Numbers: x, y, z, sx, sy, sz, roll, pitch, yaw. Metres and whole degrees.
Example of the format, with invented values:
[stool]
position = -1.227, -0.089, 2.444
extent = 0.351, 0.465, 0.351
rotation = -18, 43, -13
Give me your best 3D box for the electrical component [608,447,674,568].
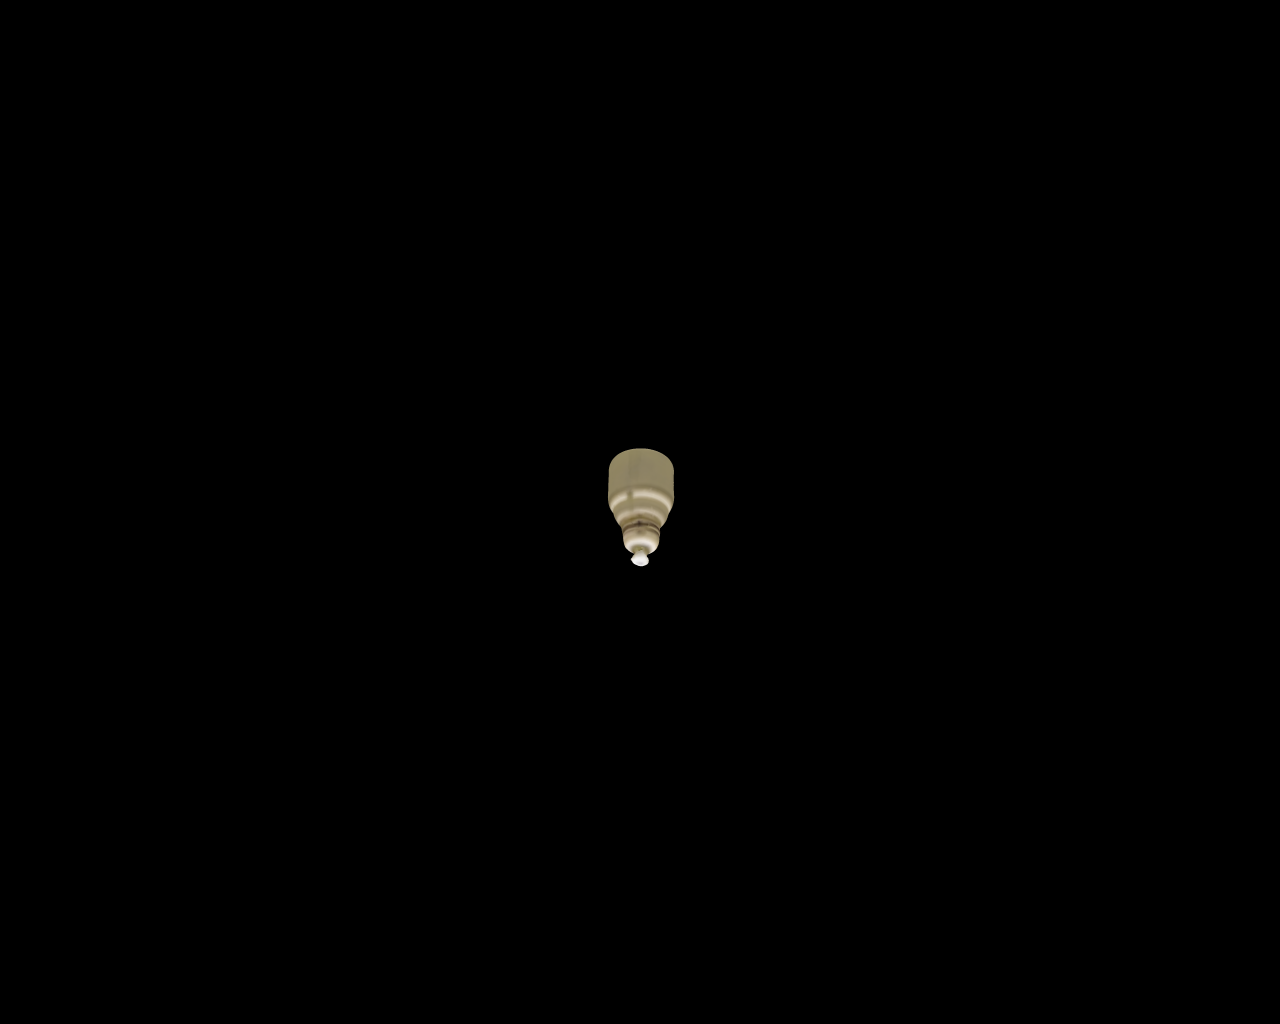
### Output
[electrical component]
position = 0.001, -0.003, 0.650
extent = 0.040, 0.078, 0.040
rotation = 0, -33, 0
